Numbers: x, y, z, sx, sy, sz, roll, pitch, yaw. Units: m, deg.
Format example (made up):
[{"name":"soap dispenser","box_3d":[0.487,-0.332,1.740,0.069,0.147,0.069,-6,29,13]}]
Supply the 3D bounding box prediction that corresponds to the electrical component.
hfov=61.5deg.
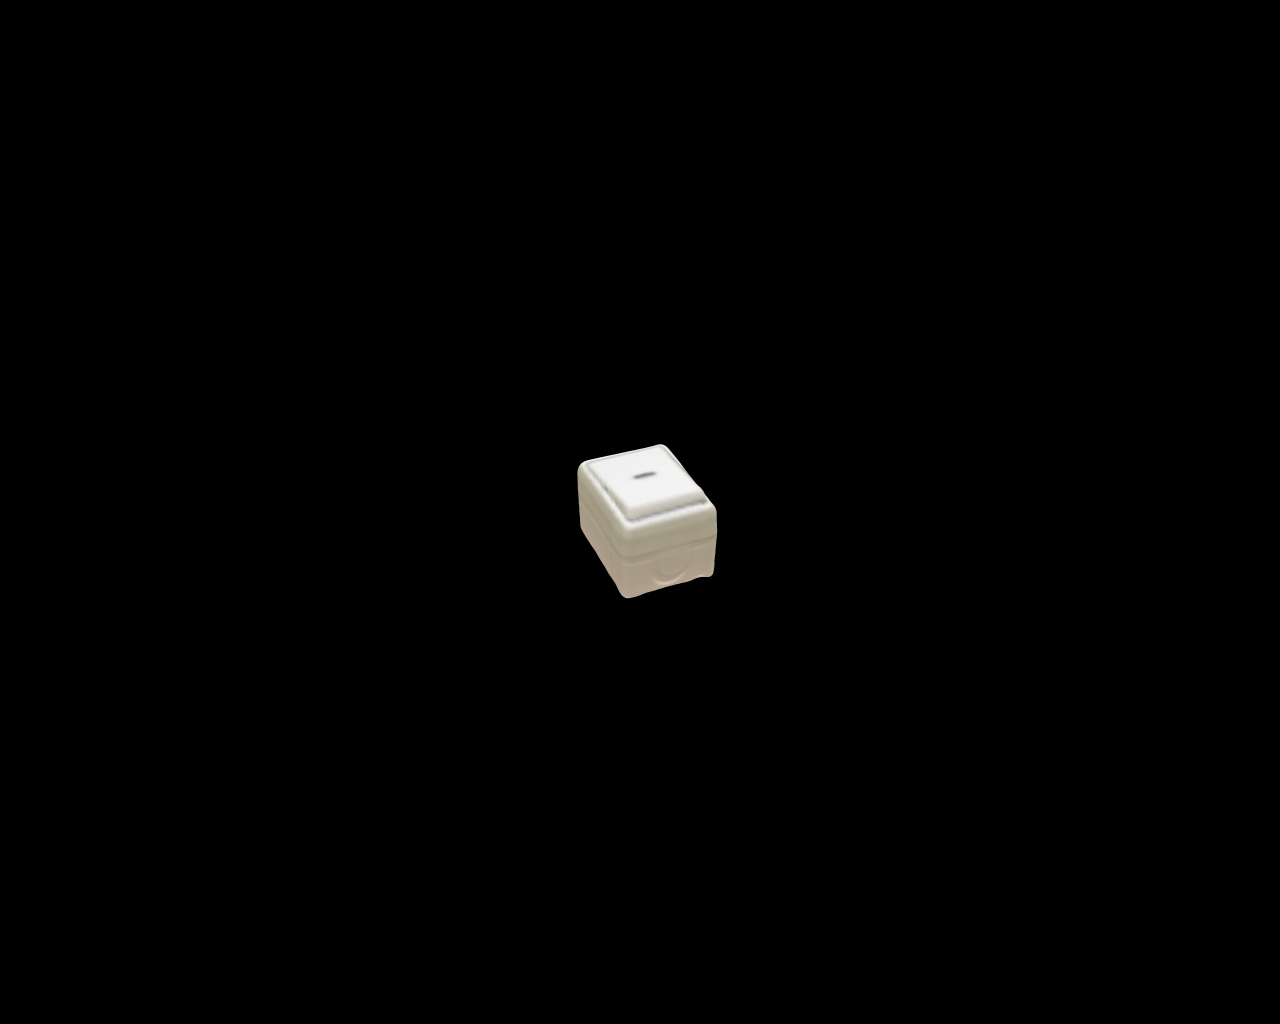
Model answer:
[{"name":"electrical component","box_3d":[0.001,-0.003,0.650,0.062,0.061,0.096,-13,38,-18]}]
